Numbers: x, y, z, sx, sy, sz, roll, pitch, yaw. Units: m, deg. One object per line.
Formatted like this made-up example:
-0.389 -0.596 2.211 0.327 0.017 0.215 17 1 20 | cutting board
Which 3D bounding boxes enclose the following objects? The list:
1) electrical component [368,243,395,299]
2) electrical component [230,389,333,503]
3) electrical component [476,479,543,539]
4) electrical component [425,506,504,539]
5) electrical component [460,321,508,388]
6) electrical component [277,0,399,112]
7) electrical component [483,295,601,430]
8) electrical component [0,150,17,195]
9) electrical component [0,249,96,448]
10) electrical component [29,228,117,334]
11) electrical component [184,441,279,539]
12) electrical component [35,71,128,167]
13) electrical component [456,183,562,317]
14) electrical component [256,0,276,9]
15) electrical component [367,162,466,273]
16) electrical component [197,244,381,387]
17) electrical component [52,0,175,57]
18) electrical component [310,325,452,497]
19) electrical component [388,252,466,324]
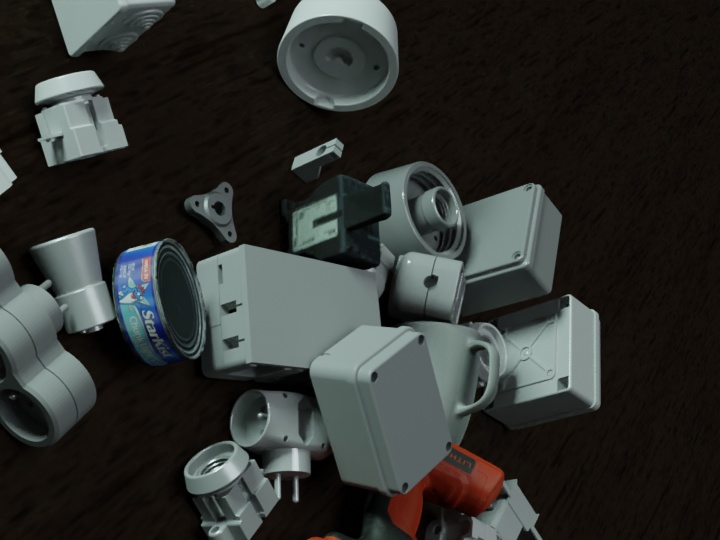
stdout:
0.000 0.000 0.945 0.066 0.048 0.055 47 35 -28 | electrical component
-0.056 0.136 0.814 0.077 0.043 0.079 21 58 -45 | electrical component
0.130 0.235 1.003 0.081 0.042 0.063 57 41 -16 | electrical component
0.094 0.249 0.941 0.057 0.058 0.078 35 49 -34 | electrical component
0.103 0.082 1.026 0.058 0.057 0.078 51 41 -23 | electrical component
-0.017 -0.203 0.967 0.108 0.108 0.060 41 40 -33 | electrical component
0.182 0.094 1.077 0.056 0.109 0.108 33 51 -35 | electrical component
-0.253 -0.058 0.645 0.057 0.058 0.078 58 39 -20 | electrical component
-0.209 0.033 0.662 0.138 0.052 0.073 59 39 -15 | electrical component
-0.187 0.010 0.711 0.044 0.044 0.065 -26 100 -53 | electrical component
-0.093 0.155 0.759 0.066 0.048 0.055 -50 121 -49 | electrical component
-0.197 -0.106 0.747 0.066 0.048 0.055 -25 102 -53 | electrical component
0.138 -0.020 1.074 0.056 0.109 0.108 45 44 -32 | electrical component
-0.075 -0.277 0.966 0.048 0.055 0.066 2 72 -51 | electrical component
0.059 -0.052 1.028 0.108 0.060 0.108 25 56 -43 | electrical component
-0.055 0.041 0.842 0.150 0.062 0.089 12 67 -48 | electrical component
-0.182 -0.211 0.769 0.048 0.100 0.099 -17 88 -40 | electrical component
0.018 0.106 0.819 0.078 0.057 0.113 -34 116 -42 | electrical component
0.061 0.021 0.971 0.095 0.059 0.053 62 40 -74 | electrical component
